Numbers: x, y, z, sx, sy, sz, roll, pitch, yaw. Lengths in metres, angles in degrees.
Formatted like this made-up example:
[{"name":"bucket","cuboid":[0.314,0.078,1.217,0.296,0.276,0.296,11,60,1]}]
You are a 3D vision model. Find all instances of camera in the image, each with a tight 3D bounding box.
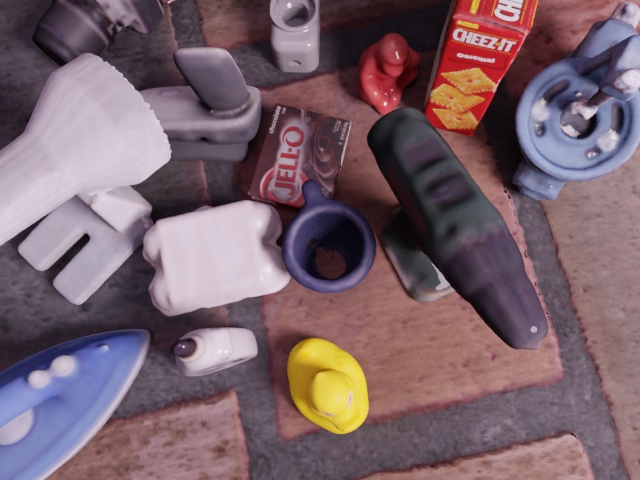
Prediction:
[{"name":"camera","cuboid":[-0.279,-0.275,0.656,0.143,0.101,0.137,33,81,8]}]

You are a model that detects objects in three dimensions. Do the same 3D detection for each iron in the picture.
[{"name":"iron","cuboid":[-0.289,0.163,0.543,0.258,0.141,0.118,-38,79,-6]}]

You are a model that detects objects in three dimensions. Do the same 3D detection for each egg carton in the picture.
[{"name":"egg carton","cuboid":[-0.109,0.017,0.606,0.150,0.069,0.107,-14,78,-1]}]

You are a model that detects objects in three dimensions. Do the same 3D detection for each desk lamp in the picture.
[{"name":"desk lamp","cuboid":[-0.232,-0.049,0.550,0.118,0.213,0.203,40,82,9]}]

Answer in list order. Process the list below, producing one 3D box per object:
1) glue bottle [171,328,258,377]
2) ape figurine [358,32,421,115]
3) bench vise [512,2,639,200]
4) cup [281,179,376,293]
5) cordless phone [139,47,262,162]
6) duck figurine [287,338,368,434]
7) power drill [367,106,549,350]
[{"name":"glue bottle","cuboid":[-0.107,0.103,0.535,0.078,0.173,0.037,-17,78,-2]},{"name":"ape figurine","cuboid":[0.076,-0.194,0.634,0.078,0.092,0.076,-20,78,-2]},{"name":"bench vise","cuboid":[0.261,-0.158,0.557,0.121,0.220,0.207,9,78,4]},{"name":"cup","cuboid":[0.005,0.002,0.593,0.091,0.095,0.118,-18,78,-2]},{"name":"cordless phone","cuboid":[-0.139,-0.151,0.583,0.147,0.185,0.094,-4,78,1]},{"name":"duck figurine","cuboid":[0.007,0.145,0.568,0.077,0.086,0.104,-33,79,-5]},{"name":"power drill","cuboid":[0.115,-0.001,0.533,0.075,0.208,0.229,-27,79,-4]}]
